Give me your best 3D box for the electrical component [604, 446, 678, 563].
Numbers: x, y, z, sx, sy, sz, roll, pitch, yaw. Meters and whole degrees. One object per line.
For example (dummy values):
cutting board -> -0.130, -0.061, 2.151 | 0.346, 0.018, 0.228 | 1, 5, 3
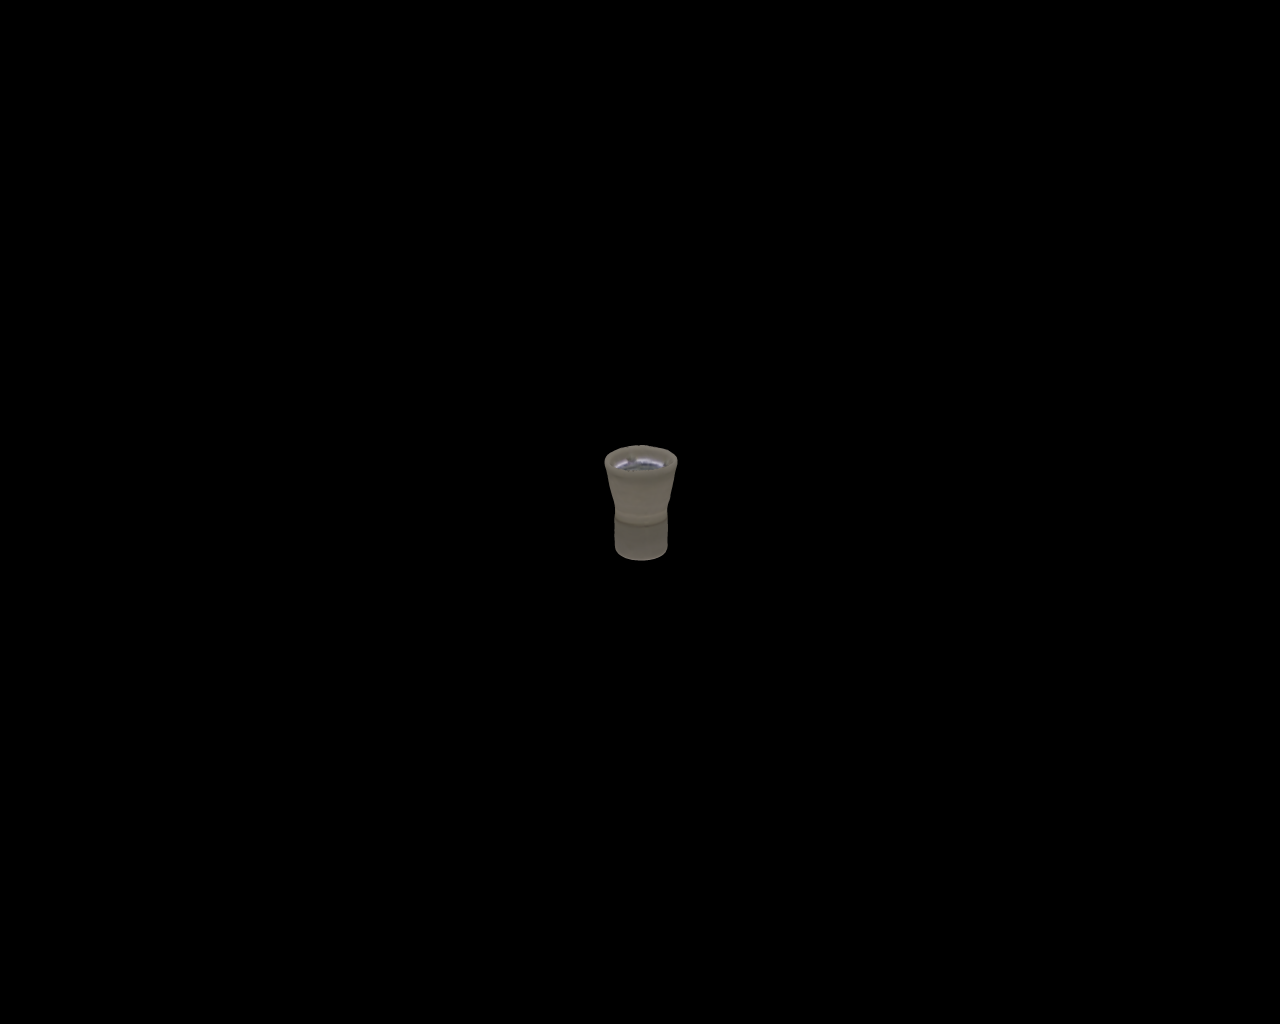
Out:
electrical component -> 0.001, -0.003, 0.650 | 0.044, 0.065, 0.044 | 0, 22, 0
